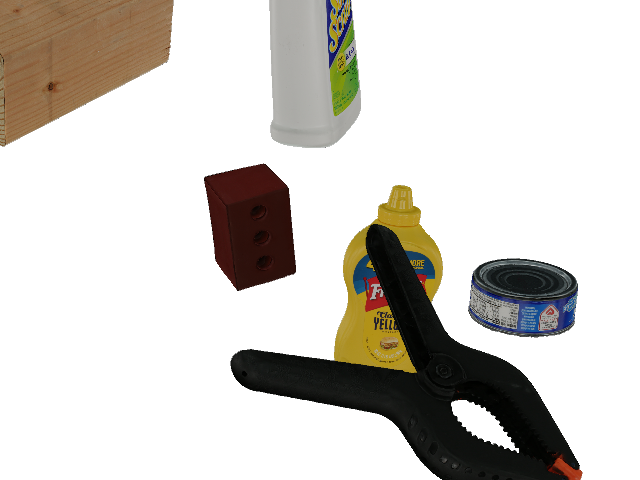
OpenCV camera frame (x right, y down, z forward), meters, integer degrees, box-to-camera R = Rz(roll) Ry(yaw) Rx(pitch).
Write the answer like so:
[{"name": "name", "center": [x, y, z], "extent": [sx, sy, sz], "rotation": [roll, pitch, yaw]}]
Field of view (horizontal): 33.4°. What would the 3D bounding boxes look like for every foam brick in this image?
[{"name": "foam brick", "center": [-0.054, -0.012, 0.829], "extent": [0.053, 0.078, 0.051], "rotation": [-16, 31, -18]}]

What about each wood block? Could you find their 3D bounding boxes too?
[{"name": "wood block", "center": [-0.230, -0.176, 0.937], "extent": [0.090, 0.091, 0.205], "rotation": [30, 42, 21]}]

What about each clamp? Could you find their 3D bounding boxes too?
[{"name": "clamp", "center": [0.059, 0.092, 0.649], "extent": [0.164, 0.210, 0.036], "rotation": [-34, -22, -37]}]

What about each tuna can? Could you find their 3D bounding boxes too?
[{"name": "tuna can", "center": [0.163, 0.045, 0.860], "extent": [0.086, 0.034, 0.086], "rotation": [1, 21, -1]}]

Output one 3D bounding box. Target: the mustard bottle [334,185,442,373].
[{"name": "mustard bottle", "center": [0.069, 0.041, 1.038], "extent": [0.096, 0.192, 0.058], "rotation": [4, 17, -4]}]

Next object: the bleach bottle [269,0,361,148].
[{"name": "bleach bottle", "center": [-0.010, -0.213, 0.919], "extent": [0.068, 0.251, 0.102], "rotation": [8, 34, 21]}]
